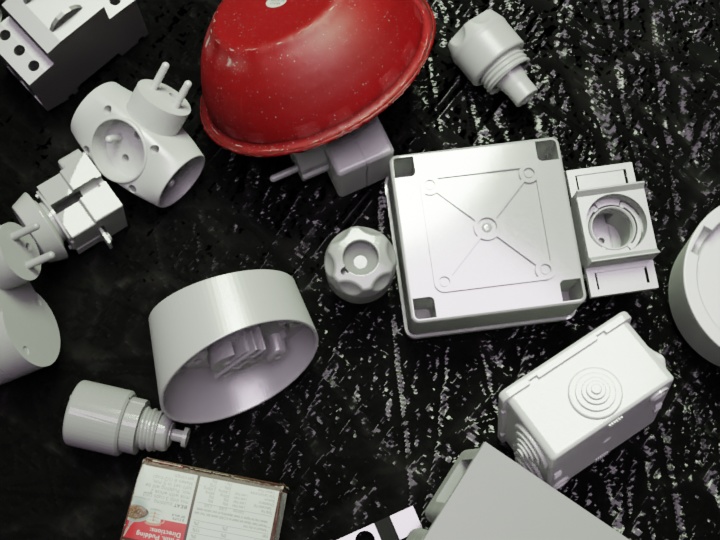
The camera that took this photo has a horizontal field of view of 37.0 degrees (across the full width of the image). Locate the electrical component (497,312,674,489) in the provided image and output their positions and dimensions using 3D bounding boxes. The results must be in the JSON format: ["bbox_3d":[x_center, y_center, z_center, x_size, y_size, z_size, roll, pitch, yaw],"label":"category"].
[{"bbox_3d":[0.130,0.080,0.626,0.100,0.099,0.048,-32,66,-8],"label":"electrical component"}]

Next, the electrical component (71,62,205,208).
[{"bbox_3d":[-0.133,-0.093,0.681,0.077,0.044,0.079,40,116,9],"label":"electrical component"}]

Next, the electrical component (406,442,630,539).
[{"bbox_3d":[0.114,0.194,0.607,0.186,0.060,0.105,34,78,1],"label":"electrical component"}]

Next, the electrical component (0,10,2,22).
[{"bbox_3d":[-0.275,-0.142,0.670,0.056,0.108,0.108,11,76,-1],"label":"electrical component"}]

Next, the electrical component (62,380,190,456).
[{"bbox_3d":[-0.142,0.092,0.648,0.078,0.040,0.040,12,76,2],"label":"electrical component"}]

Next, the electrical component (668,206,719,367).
[{"bbox_3d":[0.244,0.013,0.663,0.108,0.060,0.108,0,76,-1],"label":"electrical component"}]

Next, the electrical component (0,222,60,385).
[{"bbox_3d":[-0.215,-0.005,0.636,0.074,0.052,0.138,-22,101,17],"label":"electrical component"}]

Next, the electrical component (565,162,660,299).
[{"bbox_3d":[0.153,-0.022,0.669,0.042,0.063,0.081,-8,76,-1],"label":"electrical component"}]

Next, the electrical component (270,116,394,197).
[{"bbox_3d":[-0.026,-0.081,0.689,0.077,0.047,0.065,-24,77,-6],"label":"electrical component"}]

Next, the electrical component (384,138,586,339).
[{"bbox_3d":[0.076,-0.019,0.671,0.109,0.056,0.108,-7,77,-2],"label":"electrical component"}]

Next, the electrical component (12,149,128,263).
[{"bbox_3d":[-0.184,-0.036,0.677,0.055,0.048,0.066,-34,79,-16],"label":"electrical component"}]

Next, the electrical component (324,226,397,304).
[{"bbox_3d":[0.000,0.000,0.662,0.043,0.062,0.043,0,76,-1],"label":"electrical component"}]

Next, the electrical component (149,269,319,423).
[{"bbox_3d":[-0.075,0.043,0.634,0.099,0.099,0.064,-17,71,-5],"label":"electrical component"}]

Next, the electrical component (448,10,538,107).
[{"bbox_3d":[0.091,-0.136,0.707,0.043,0.043,0.062,-36,81,-9],"label":"electrical component"}]
